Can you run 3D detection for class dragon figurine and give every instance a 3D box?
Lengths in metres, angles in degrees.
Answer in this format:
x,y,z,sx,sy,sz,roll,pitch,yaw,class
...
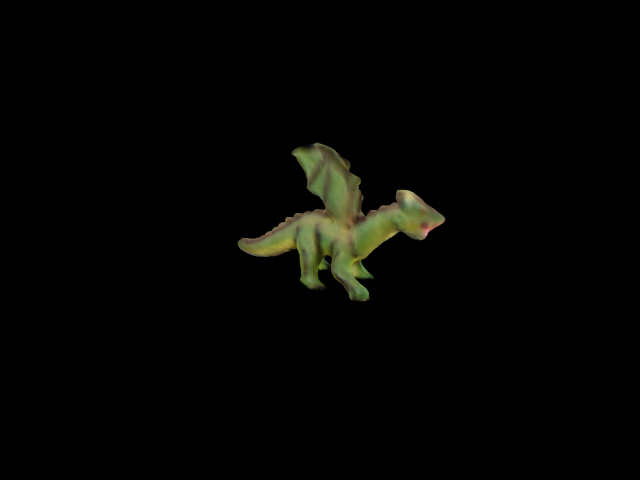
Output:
x,y,z,sx,sy,sz,roll,pitch,yaw,class
0.003,-0.043,0.850,0.412,0.239,0.124,14,24,31,dragon figurine
